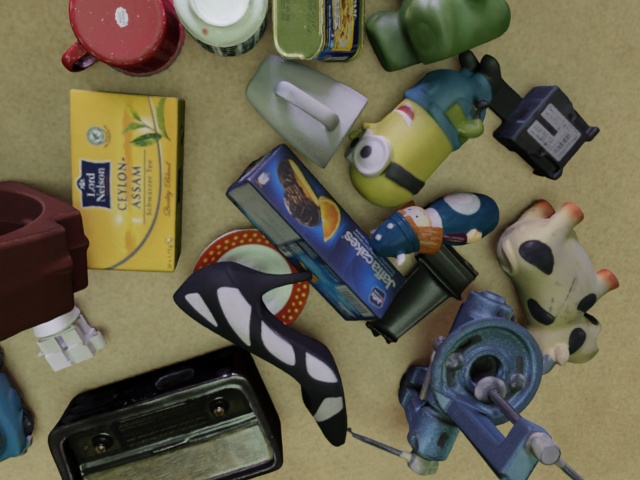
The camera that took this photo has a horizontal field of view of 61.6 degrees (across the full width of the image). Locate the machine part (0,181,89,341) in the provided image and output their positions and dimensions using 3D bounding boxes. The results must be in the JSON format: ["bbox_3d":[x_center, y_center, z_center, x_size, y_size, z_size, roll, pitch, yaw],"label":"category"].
[{"bbox_3d":[-0.319,0.018,0.446,0.201,0.201,0.087,18,117,34],"label":"machine part"}]

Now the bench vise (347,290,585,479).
[{"bbox_3d":[0.154,0.170,0.544,0.129,0.241,0.223,32,94,-13],"label":"bench vise"}]

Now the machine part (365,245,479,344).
[{"bbox_3d":[0.113,0.064,0.615,0.139,0.039,0.084,-42,111,1],"label":"machine part"}]

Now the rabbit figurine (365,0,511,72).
[{"bbox_3d":[0.115,-0.260,0.488,0.159,0.121,0.170,-23,108,-8],"label":"rabbit figurine"}]

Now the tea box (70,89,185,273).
[{"bbox_3d":[-0.185,-0.058,0.529,0.098,0.068,0.169,1,105,-8],"label":"tea box"}]

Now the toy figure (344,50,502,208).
[{"bbox_3d":[0.107,-0.109,0.548,0.180,0.082,0.089,-40,104,1],"label":"toy figure"}]

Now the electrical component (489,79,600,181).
[{"bbox_3d":[0.228,-0.129,0.576,0.119,0.048,0.075,41,95,-17],"label":"electrical component"}]

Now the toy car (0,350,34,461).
[{"bbox_3d":[-0.378,0.182,0.549,0.109,0.103,0.161,-21,104,-1],"label":"toy car"}]

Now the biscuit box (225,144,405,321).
[{"bbox_3d":[-0.001,-0.002,0.561,0.202,0.059,0.063,47,59,-17],"label":"biscuit box"}]

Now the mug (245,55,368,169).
[{"bbox_3d":[-0.019,-0.128,0.517,0.107,0.109,0.080,32,104,0],"label":"mug"}]

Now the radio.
[{"bbox_3d":[-0.166,0.214,0.598,0.230,0.073,0.131,-17,106,-3],"label":"radio"}]

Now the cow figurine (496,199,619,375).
[{"bbox_3d":[0.264,0.064,0.612,0.127,0.085,0.194,-35,109,-4],"label":"cow figurine"}]

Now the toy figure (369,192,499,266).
[{"bbox_3d":[0.119,-0.017,0.565,0.154,0.064,0.057,-12,105,-29],"label":"toy figure"}]

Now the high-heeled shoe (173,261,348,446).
[{"bbox_3d":[-0.056,0.134,0.572,0.145,0.086,0.248,-14,106,-3],"label":"high-heeled shoe"}]
